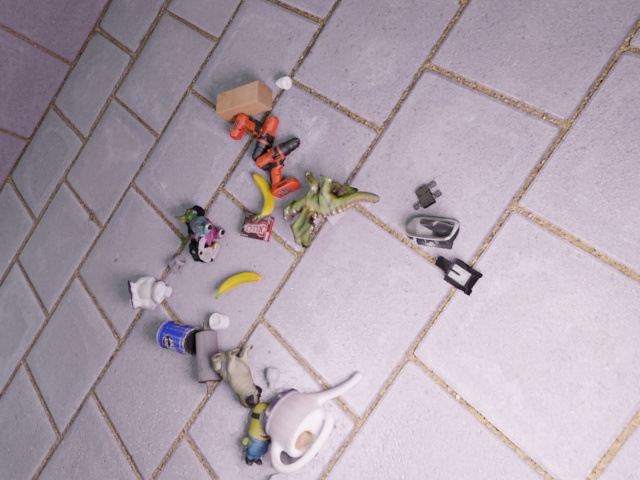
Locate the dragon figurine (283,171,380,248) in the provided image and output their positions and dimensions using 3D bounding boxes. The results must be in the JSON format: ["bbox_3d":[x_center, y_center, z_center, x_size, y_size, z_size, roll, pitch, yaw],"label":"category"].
[{"bbox_3d":[0.005,-0.081,1.618,0.414,0.121,0.243,27,89,54],"label":"dragon figurine"}]

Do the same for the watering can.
[{"bbox_3d":[-0.035,0.501,1.498,0.225,0.102,0.352,14,57,50],"label":"watering can"}]

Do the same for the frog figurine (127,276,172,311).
[{"bbox_3d":[-0.657,0.203,2.015,0.160,0.120,0.140,-11,56,-8],"label":"frog figurine"}]
